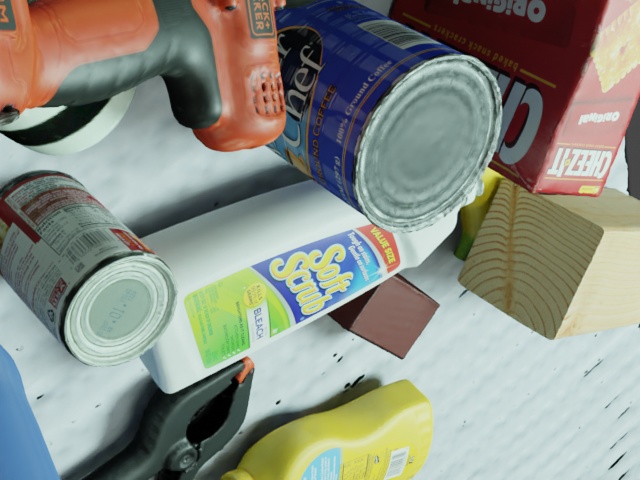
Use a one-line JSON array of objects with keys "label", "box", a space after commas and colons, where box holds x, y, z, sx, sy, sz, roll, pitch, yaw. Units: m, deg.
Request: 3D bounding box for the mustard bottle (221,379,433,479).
[{"label": "mustard bottle", "box": [-0.003, 0.175, 0.820, 0.191, 0.058, 0.096, -15, 133, -34]}]

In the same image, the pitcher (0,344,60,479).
[{"label": "pitcher", "box": [-0.182, 0.146, 0.511, 0.149, 0.243, 0.145, 13, 110, -38]}]

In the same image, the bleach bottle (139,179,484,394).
[{"label": "bleach bottle", "box": [-0.004, 0.001, 0.680, 0.250, 0.068, 0.102, -25, 134, -19]}]

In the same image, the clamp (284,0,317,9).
[{"label": "clamp", "box": [0.007, -0.188, 0.561, 0.210, 0.164, 0.036, -22, 157, -1]}]

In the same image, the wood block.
[{"label": "wood block", "box": [0.209, 0.012, 0.844, 0.205, 0.090, 0.091, -1, 118, -53]}]

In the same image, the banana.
[{"label": "banana", "box": [0.091, -0.048, 0.768, 0.069, 0.037, 0.197, -51, 137, -3]}]

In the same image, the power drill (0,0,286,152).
[{"label": "power drill", "box": [-0.090, -0.122, 0.448, 0.187, 0.057, 0.184, -16, 98, -49]}]

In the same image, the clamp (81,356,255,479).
[{"label": "clamp", "box": [-0.098, 0.148, 0.737, 0.171, 0.039, 0.120, -46, 147, -1]}]

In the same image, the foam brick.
[{"label": "foam brick", "box": [0.039, 0.044, 0.773, 0.078, 0.053, 0.051, 32, 94, -47]}]

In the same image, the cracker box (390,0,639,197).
[{"label": "cracker box", "box": [0.125, -0.155, 0.632, 0.071, 0.164, 0.214, 0, 116, -38]}]

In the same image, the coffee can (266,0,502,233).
[{"label": "coffee can", "box": [0.018, -0.080, 0.607, 0.102, 0.140, 0.103, -22, 129, -29]}]

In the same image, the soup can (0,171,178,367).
[{"label": "soup can", "box": [-0.129, 0.014, 0.571, 0.068, 0.102, 0.068, -23, 130, -30]}]
